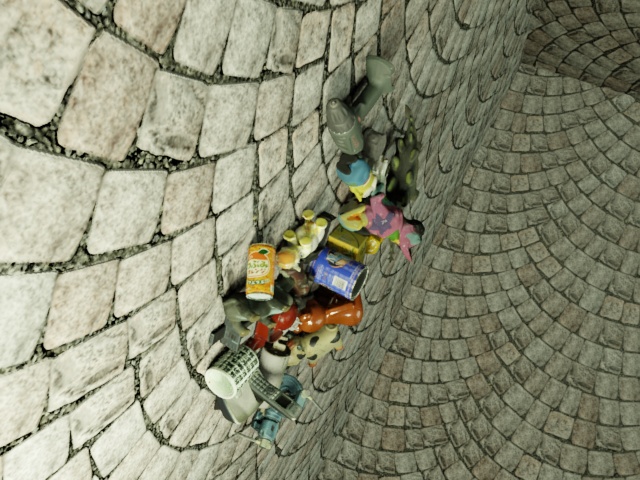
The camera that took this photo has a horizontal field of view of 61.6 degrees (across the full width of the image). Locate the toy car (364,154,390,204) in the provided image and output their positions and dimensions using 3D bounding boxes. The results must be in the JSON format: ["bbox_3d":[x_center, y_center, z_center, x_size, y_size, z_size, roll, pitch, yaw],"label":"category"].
[{"bbox_3d":[0.145,-0.156,1.521,0.056,0.074,0.201,-46,154,-46],"label":"toy car"}]

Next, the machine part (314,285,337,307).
[{"bbox_3d":[0.030,0.183,1.672,0.179,0.056,0.179,-52,156,-35],"label":"machine part"}]

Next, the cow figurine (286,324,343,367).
[{"bbox_3d":[-0.026,0.299,1.544,0.195,0.086,0.127,-26,135,-24],"label":"cow figurine"}]

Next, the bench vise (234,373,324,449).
[{"bbox_3d":[-0.104,0.466,1.500,0.240,0.129,0.224,-34,-160,49],"label":"bench vise"}]

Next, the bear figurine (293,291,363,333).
[{"bbox_3d":[0.017,0.193,1.513,0.120,0.196,0.132,111,-27,-52],"label":"bear figurine"}]

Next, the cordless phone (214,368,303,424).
[{"bbox_3d":[-0.144,0.390,1.270,0.146,0.184,0.088,-33,148,-58],"label":"cordless phone"}]

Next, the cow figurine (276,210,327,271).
[{"bbox_3d":[-0.050,0.017,1.240,0.167,0.068,0.098,-51,162,-33],"label":"cow figurine"}]

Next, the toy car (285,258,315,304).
[{"bbox_3d":[-0.054,0.102,1.354,0.089,0.053,0.202,-62,160,-19],"label":"toy car"}]

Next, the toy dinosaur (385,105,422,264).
[{"bbox_3d":[0.240,-0.167,1.597,0.198,0.105,0.470,-12,106,-77],"label":"toy dinosaur"}]

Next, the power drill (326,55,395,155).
[{"bbox_3d":[0.088,-0.302,1.185,0.207,0.086,0.231,-64,163,-15],"label":"power drill"}]

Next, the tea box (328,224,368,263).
[{"bbox_3d":[0.074,0.047,1.554,0.068,0.098,0.169,-50,155,-39],"label":"tea box"}]

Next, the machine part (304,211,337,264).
[{"bbox_3d":[-0.003,-0.004,1.379,0.084,0.039,0.138,-10,125,-61],"label":"machine part"}]

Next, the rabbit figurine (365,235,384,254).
[{"bbox_3d":[0.116,0.005,1.638,0.173,0.122,0.162,-59,176,29],"label":"rabbit figurine"}]

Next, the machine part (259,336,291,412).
[{"bbox_3d":[-0.135,0.352,1.411,0.079,0.079,0.243,-26,138,-61],"label":"machine part"}]

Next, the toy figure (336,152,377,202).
[{"bbox_3d":[0.091,-0.169,1.358,0.082,0.089,0.180,-38,153,11],"label":"toy figure"}]

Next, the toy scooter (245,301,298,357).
[{"bbox_3d":[-0.118,0.184,1.256,0.184,0.075,0.135,-44,151,-36],"label":"toy scooter"}]

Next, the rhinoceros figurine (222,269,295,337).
[{"bbox_3d":[-0.122,0.126,1.128,0.190,0.112,0.073,-21,150,-48],"label":"rhinoceros figurine"}]

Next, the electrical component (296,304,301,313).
[{"bbox_3d":[-0.080,0.207,1.432,0.063,0.021,0.094,-50,173,-36],"label":"electrical component"}]

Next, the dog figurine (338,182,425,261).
[{"bbox_3d":[0.175,-0.031,1.470,0.191,0.219,0.108,-30,-163,14],"label":"dog figurine"}]

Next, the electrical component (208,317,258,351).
[{"bbox_3d":[-0.180,0.191,1.136,0.119,0.048,0.074,-29,139,-62],"label":"electrical component"}]
